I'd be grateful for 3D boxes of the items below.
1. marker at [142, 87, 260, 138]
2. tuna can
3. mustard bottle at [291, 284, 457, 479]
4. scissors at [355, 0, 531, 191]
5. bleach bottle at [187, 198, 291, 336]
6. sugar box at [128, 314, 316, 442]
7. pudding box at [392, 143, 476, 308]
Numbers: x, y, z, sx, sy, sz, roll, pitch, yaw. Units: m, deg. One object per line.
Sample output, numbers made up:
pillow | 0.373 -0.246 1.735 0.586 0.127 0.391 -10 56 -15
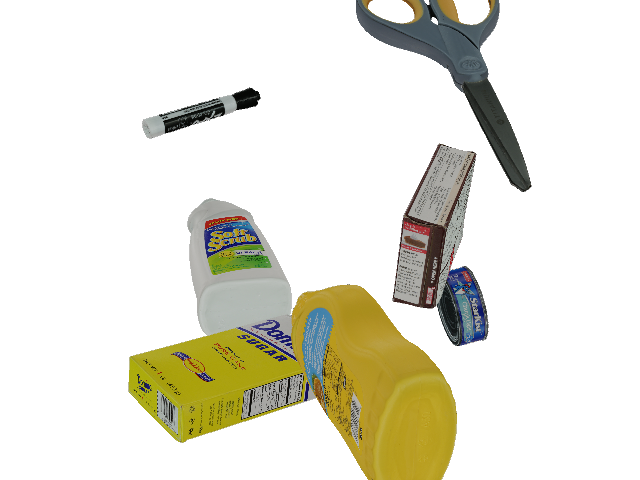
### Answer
marker | -0.112 -0.123 1.020 0.120 0.020 0.020 -21 9 -26
tuna can | 0.156 0.074 1.194 0.033 0.086 0.086 -14 2 -8
mustard bottle | 0.024 0.085 0.722 0.058 0.096 0.192 -10 27 -19
scissors | 0.065 -0.100 0.605 0.096 0.201 0.016 2 -44 4
bleach bottle | -0.108 0.016 1.198 0.102 0.068 0.251 -6 27 -15
sugar box | -0.074 0.120 0.968 0.175 0.048 0.093 -16 33 -35
pudding box | 0.094 -0.012 0.878 0.039 0.090 0.113 13 39 12
